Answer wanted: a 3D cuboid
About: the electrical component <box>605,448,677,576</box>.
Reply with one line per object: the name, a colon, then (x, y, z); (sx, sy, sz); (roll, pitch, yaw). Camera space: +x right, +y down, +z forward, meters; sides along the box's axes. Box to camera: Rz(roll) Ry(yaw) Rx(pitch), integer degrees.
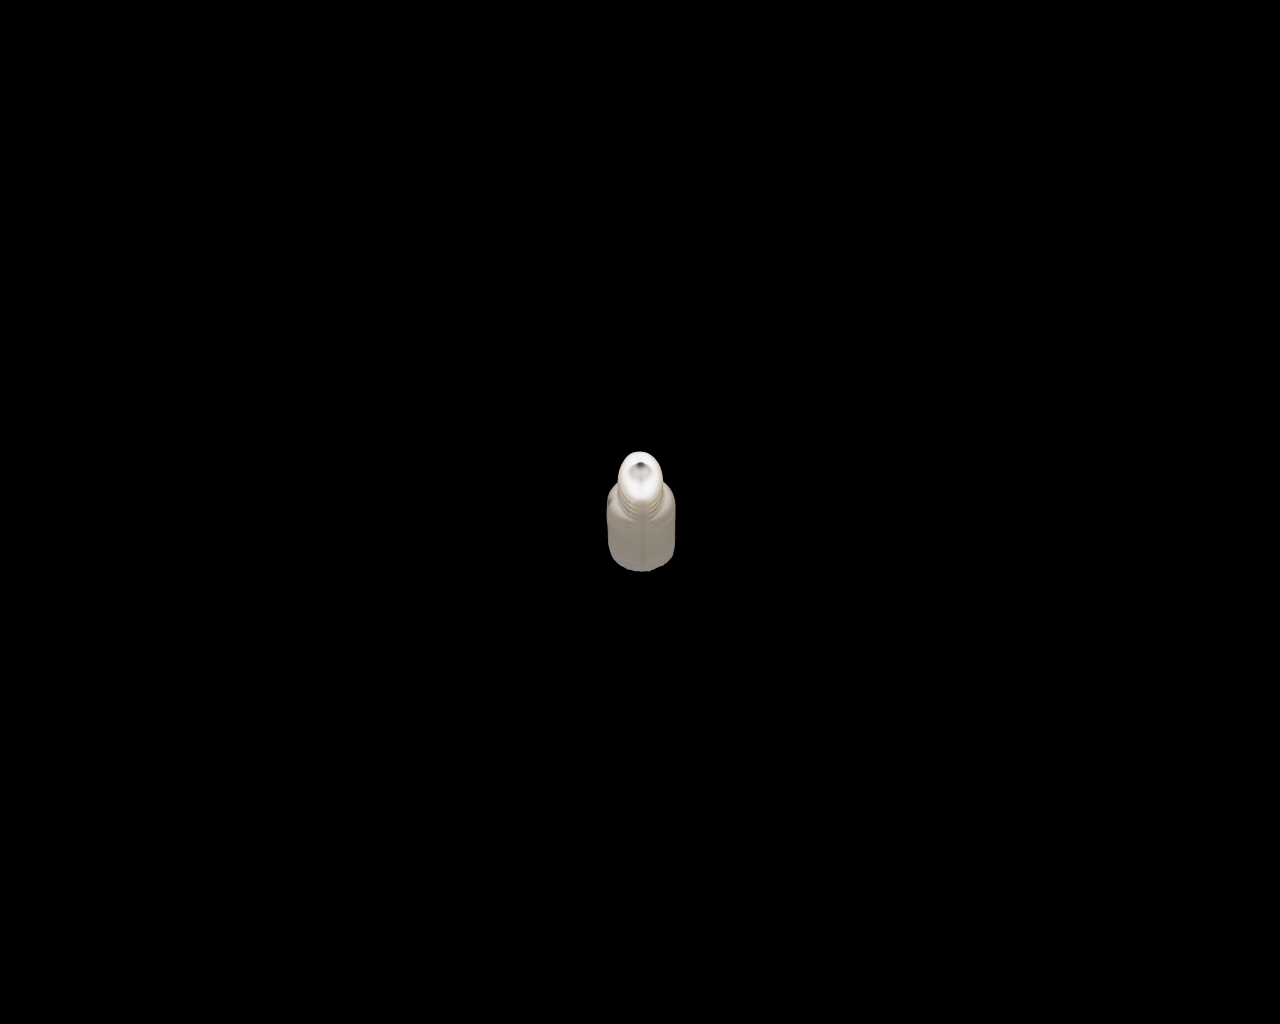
electrical component: (0.001, -0.003, 0.650); (0.043, 0.043, 0.080); (0, -40, 0)
